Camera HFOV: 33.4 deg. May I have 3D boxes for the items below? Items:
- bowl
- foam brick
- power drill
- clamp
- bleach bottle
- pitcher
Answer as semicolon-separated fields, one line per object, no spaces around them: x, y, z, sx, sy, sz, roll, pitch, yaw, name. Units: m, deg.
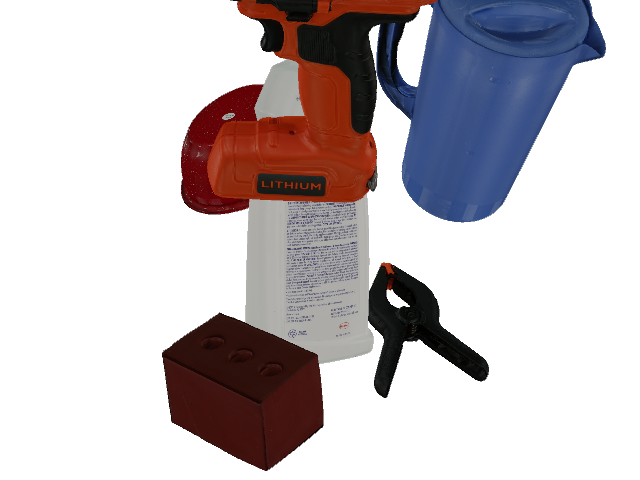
-0.073;-0.098;1.004;0.162;0.055;0.162;-20;35;15;bowl
-0.044;0.086;0.614;0.078;0.051;0.052;19;35;33;foam brick
-0.027;-0.104;0.609;0.184;0.057;0.188;3;-41;-3;power drill
0.104;0.092;1.117;0.120;0.171;0.039;3;-44;-13;clamp
-0.004;-0.034;0.802;0.102;0.251;0.068;-7;20;-30;bleach bottle
0.136;-0.132;0.968;0.144;0.149;0.243;-17;-32;-21;pitcher
